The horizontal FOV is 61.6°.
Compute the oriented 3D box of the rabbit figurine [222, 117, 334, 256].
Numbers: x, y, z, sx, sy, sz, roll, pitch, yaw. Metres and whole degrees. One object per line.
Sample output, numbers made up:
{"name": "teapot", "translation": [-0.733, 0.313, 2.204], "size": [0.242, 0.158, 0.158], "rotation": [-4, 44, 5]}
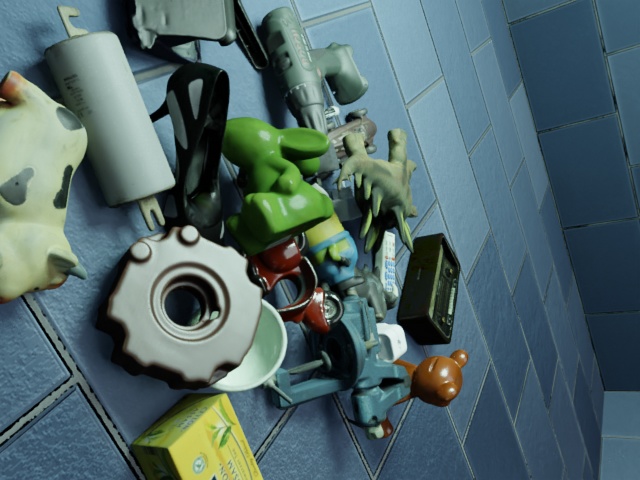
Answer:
{"name": "rabbit figurine", "translation": [-0.060, -0.089, 0.686], "size": [0.159, 0.121, 0.170], "rotation": [-26, 85, -19]}

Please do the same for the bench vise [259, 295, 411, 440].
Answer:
{"name": "bench vise", "translation": [0.018, 0.203, 0.799], "size": [0.240, 0.129, 0.223], "rotation": [-8, 98, -35]}

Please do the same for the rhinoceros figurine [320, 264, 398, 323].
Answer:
{"name": "rhinoceros figurine", "translation": [0.070, 0.090, 0.941], "size": [0.190, 0.073, 0.112], "rotation": [35, 44, -44]}

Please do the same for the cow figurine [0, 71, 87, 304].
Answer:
{"name": "cow figurine", "translation": [-0.264, -0.036, 0.482], "size": [0.127, 0.086, 0.195], "rotation": [30, 57, -41]}

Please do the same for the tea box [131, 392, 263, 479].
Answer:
{"name": "tea box", "translation": [-0.127, 0.270, 0.607], "size": [0.098, 0.068, 0.169], "rotation": [-40, 115, -52]}

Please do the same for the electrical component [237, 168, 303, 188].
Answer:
{"name": "electrical component", "translation": [-0.069, -0.099, 0.775], "size": [0.102, 0.045, 0.078], "rotation": [3, 68, -21]}

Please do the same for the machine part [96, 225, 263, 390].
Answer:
{"name": "machine part", "translation": [-0.147, 0.073, 0.587], "size": [0.179, 0.056, 0.179], "rotation": [13, 64, -28]}

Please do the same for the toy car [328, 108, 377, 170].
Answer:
{"name": "toy car", "translation": [0.054, -0.188, 0.998], "size": [0.202, 0.053, 0.089], "rotation": [-35, 117, -54]}

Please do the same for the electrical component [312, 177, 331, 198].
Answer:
{"name": "electrical component", "translation": [-0.005, -0.060, 0.908], "size": [0.063, 0.021, 0.094], "rotation": [-17, 96, -55]}

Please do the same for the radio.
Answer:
{"name": "radio", "translation": [0.245, 0.109, 1.176], "size": [0.131, 0.073, 0.229], "rotation": [51, 44, -35]}

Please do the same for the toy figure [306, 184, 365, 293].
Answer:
{"name": "toy figure", "translation": [0.000, -0.003, 0.820], "size": [0.089, 0.082, 0.180], "rotation": [-21, 85, -48]}

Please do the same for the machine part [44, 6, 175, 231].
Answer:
{"name": "machine part", "translation": [-0.220, -0.124, 0.569], "size": [0.079, 0.079, 0.243], "rotation": [-36, 112, -53]}

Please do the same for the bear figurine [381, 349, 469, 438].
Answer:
{"name": "bear figurine", "translation": [0.164, 0.256, 0.915], "size": [0.131, 0.196, 0.120], "rotation": [62, 35, -25]}

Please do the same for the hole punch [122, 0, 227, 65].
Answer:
{"name": "hole punch", "translation": [-0.187, -0.285, 0.667], "size": [0.116, 0.092, 0.142], "rotation": [-2, 85, -29]}

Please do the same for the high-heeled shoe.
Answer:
{"name": "high-heeled shoe", "translation": [-0.124, -0.075, 0.632], "size": [0.086, 0.145, 0.248], "rotation": [-38, 111, -51]}

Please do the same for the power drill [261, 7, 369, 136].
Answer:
{"name": "power drill", "translation": [-0.003, -0.266, 0.900], "size": [0.207, 0.086, 0.232], "rotation": [-21, 86, -51]}

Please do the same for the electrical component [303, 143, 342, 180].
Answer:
{"name": "electrical component", "translation": [-0.008, -0.127, 0.875], "size": [0.119, 0.075, 0.047], "rotation": [-27, 104, -50]}

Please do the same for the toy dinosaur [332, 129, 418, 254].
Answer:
{"name": "toy dinosaur", "translation": [0.103, -0.080, 0.886], "size": [0.471, 0.105, 0.198], "rotation": [25, 58, -64]}

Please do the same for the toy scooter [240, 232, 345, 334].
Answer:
{"name": "toy scooter", "translation": [-0.059, 0.062, 0.742], "size": [0.135, 0.075, 0.184], "rotation": [-26, 82, -27]}
